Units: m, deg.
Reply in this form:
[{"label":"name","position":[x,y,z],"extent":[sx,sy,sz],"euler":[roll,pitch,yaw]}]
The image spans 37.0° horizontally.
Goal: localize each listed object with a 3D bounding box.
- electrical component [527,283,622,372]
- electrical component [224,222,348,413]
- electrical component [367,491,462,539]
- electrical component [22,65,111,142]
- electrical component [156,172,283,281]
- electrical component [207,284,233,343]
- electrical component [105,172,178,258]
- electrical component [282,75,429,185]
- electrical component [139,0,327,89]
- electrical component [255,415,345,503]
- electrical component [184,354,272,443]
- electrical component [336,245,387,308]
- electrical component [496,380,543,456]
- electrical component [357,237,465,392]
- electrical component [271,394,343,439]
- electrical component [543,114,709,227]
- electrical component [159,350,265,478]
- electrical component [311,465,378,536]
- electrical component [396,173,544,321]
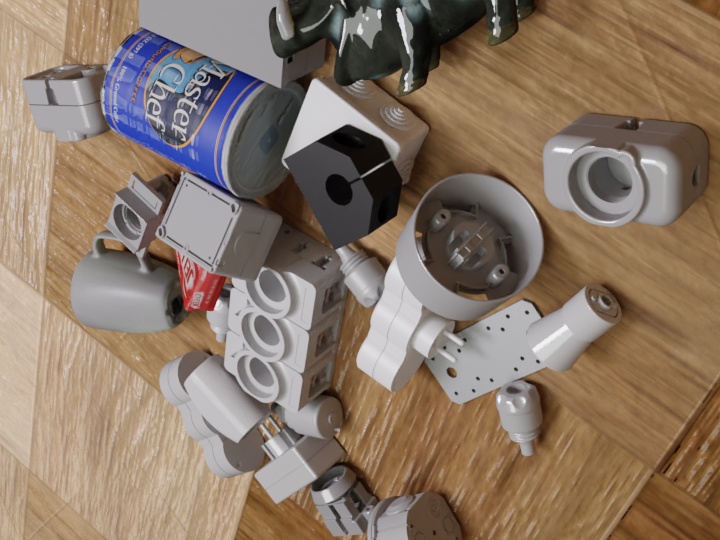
[{"label":"electrical component","position":[0.160,0.040,0.790],"extent":[0.044,0.044,0.065],"euler":[48,131,7]},{"label":"electrical component","position":[-0.070,0.044,0.969],"extent":[0.089,0.062,0.150],"euler":[29,130,24]},{"label":"electrical component","position":[0.050,0.242,0.976],"extent":[0.051,0.080,0.080],"euler":[-25,97,40]},{"label":"electrical component","position":[-0.268,-0.159,1.020],"extent":[0.095,0.054,0.059],"euler":[8,119,37]},{"label":"electrical component","position":[-0.119,-0.038,0.898],"extent":[0.096,0.061,0.061],"euler":[30,100,38]},{"label":"electrical component","position":[-0.132,0.045,1.041],"extent":[0.035,0.035,0.061],"euler":[31,134,22]},{"label":"electrical component","position":[-0.200,-0.056,1.017],"extent":[0.042,0.064,0.081],"euler":[43,134,12]},{"label":"electrical component","position":[-0.003,-0.098,0.838],"extent":[0.100,0.048,0.099],"euler":[40,134,14]},{"label":"electrical component","position":[-0.097,-0.215,0.836],"extent":[0.150,0.062,0.089],"euler":[27,129,25]},{"label":"electrical component","position":[-0.071,0.176,1.059],"extent":[0.075,0.047,0.083],"euler":[52,136,3]},{"label":"electrical component","position":[-0.117,0.117,1.040],"extent":[0.077,0.079,0.043],"euler":[46,124,8]},{"label":"electrical component","position":[0.000,0.000,0.904],"extent":[0.061,0.035,0.035],"euler":[51,136,7]},{"label":"electrical component","position":[0.131,0.122,0.867],"extent":[0.035,0.035,0.061],"euler":[5,120,38]},{"label":"electrical component","position":[0.052,0.047,0.871],"extent":[0.074,0.052,0.138],"euler":[34,129,20]},{"label":"electrical component","position":[-0.053,0.136,1.024],"extent":[0.078,0.040,0.040],"euler":[5,117,38]},{"label":"electrical component","position":[0.171,-0.065,0.704],"extent":[0.095,0.059,0.053],"euler":[13,122,35]},{"label":"electrical component","position":[-0.141,0.144,1.094],"extent":[0.074,0.052,0.138],"euler":[-25,98,45]},{"label":"electrical component","position":[-0.016,0.224,1.044],"extent":[0.066,0.048,0.055],"euler":[-18,110,45]},{"label":"electrical component","position":[0.078,-0.015,0.787],"extent":[0.099,0.099,0.064],"euler":[48,142,7]}]
